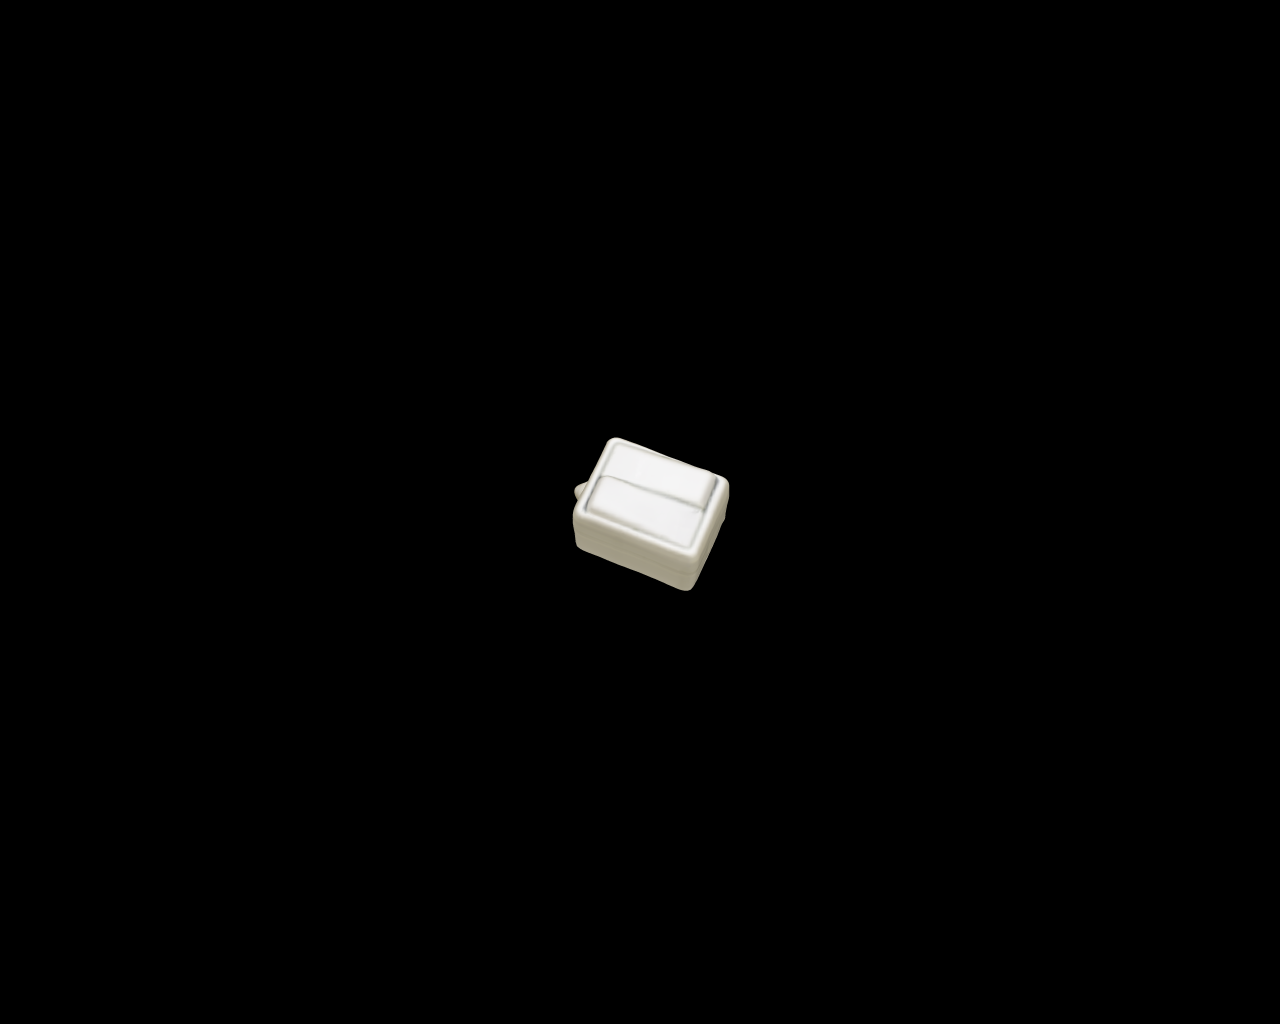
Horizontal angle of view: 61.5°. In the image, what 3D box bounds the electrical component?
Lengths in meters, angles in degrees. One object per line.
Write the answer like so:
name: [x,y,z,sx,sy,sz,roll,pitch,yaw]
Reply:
electrical component: [0.001,-0.003,0.650,0.096,0.062,0.061,22,-24,10]
